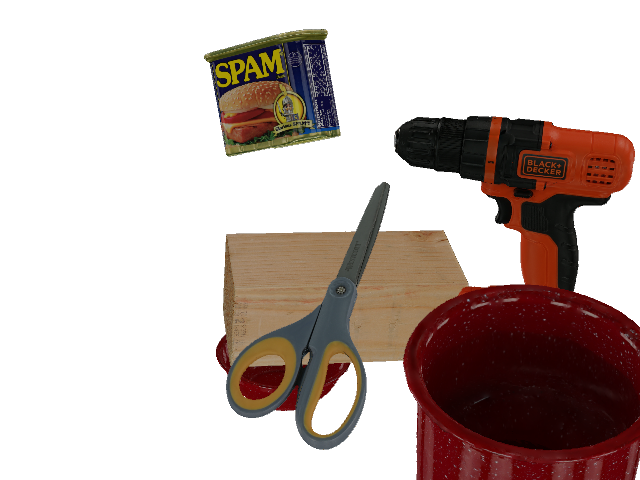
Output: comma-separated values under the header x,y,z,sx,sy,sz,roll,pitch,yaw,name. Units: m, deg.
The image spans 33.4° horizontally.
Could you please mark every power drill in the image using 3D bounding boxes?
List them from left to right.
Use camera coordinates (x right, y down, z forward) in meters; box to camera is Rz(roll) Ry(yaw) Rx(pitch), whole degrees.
x,y,z,sx,sy,sz,roll,pitch,yaw,name
0.147,-0.009,0.860,0.184,0.188,0.057,8,29,12,power drill

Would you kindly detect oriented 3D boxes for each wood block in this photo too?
x,y,z,sx,sy,sz,roll,pitch,yaw,name
0.018,0.052,0.975,0.206,0.090,0.091,-1,33,-10,wood block

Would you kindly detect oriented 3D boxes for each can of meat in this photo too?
x,y,z,sx,sy,sz,roll,pitch,yaw,name
-0.037,-0.116,0.850,0.102,0.084,0.057,-7,5,36,can of meat

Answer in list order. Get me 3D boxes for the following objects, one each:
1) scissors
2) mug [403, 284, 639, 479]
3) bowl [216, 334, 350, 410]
x,y,z,sx,sy,sz,roll,pitch,yaw,name
-0.006,0.041,0.689,0.096,0.201,0.016,-1,-37,8,scissors
0.089,0.077,0.400,0.117,0.081,0.093,4,36,10,mug
-0.045,0.156,1.280,0.162,0.055,0.162,2,25,-1,bowl
